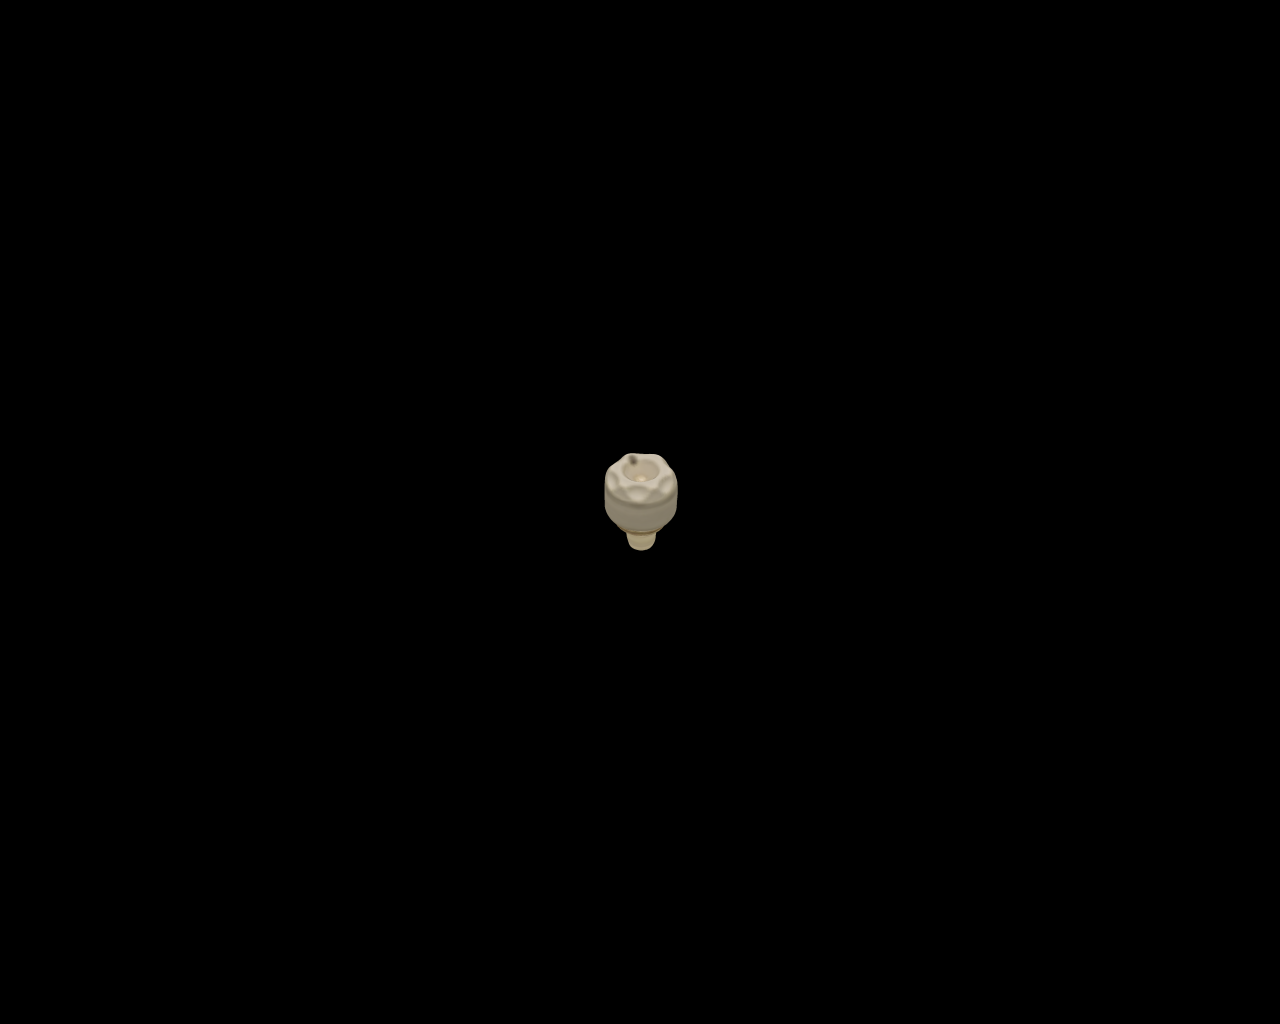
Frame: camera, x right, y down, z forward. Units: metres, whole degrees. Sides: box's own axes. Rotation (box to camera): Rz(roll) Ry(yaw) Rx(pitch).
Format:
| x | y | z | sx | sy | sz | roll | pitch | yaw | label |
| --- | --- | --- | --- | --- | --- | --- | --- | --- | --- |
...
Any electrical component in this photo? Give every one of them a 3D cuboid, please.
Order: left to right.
| x | y | z | sx | sy | sz | roll | pitch | yaw | label |
| --- | --- | --- | --- | --- | --- | --- | --- | --- | --- |
| 0.001 | -0.003 | 0.650 | 0.043 | 0.062 | 0.043 | 0 | 40 | 0 | electrical component |
